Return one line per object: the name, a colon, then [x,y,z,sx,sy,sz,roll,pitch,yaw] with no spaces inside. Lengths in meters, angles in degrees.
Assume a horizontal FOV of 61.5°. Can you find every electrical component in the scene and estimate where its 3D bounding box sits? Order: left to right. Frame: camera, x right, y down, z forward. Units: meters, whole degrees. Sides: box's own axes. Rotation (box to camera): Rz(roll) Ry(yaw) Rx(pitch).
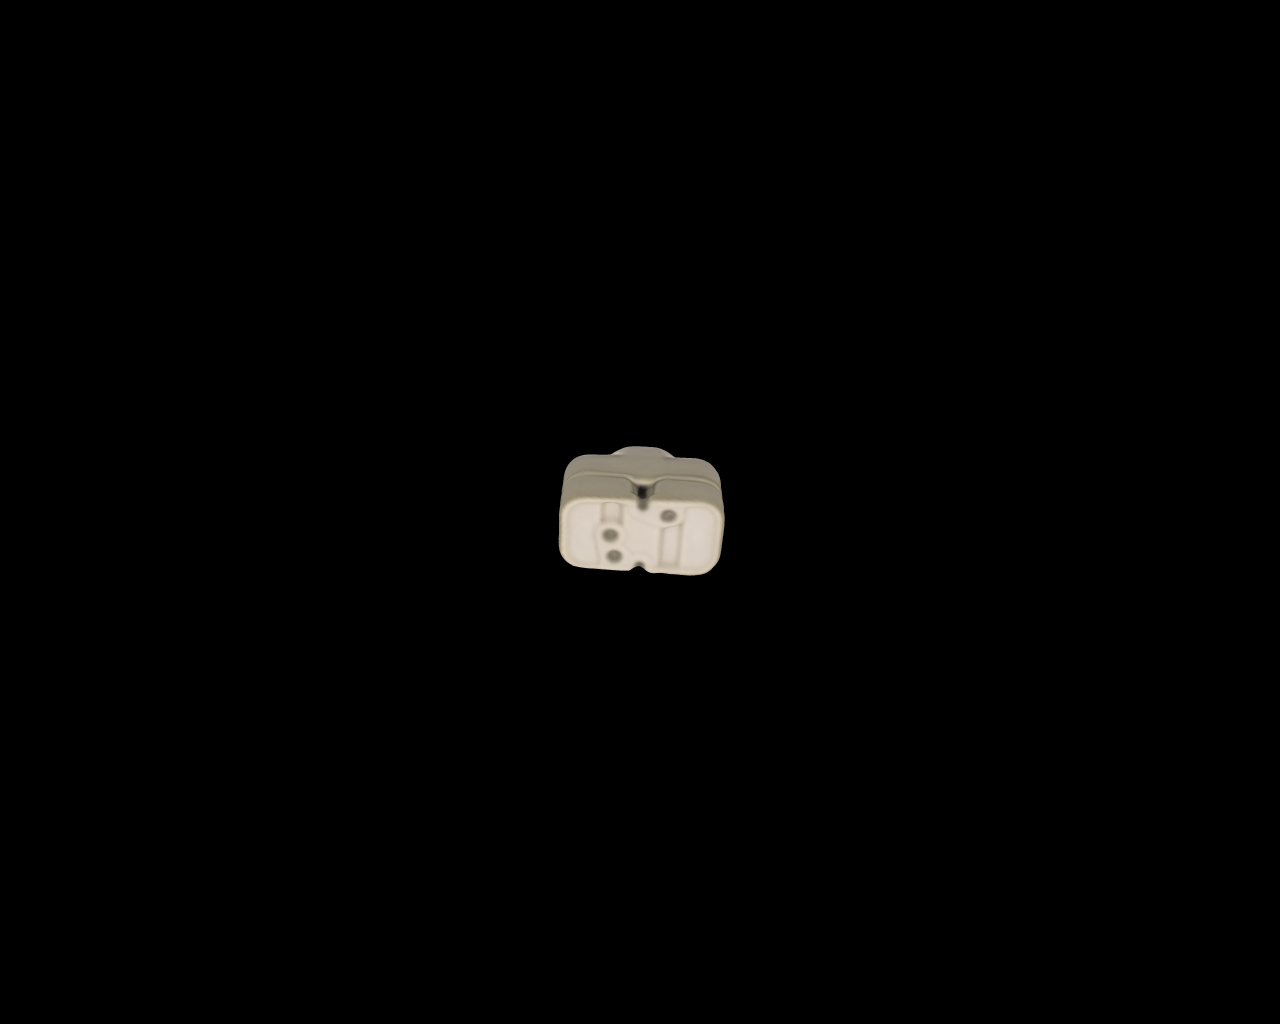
electrical component: [0.001,-0.003,0.650,0.095,0.053,0.059,3,35,-2]
